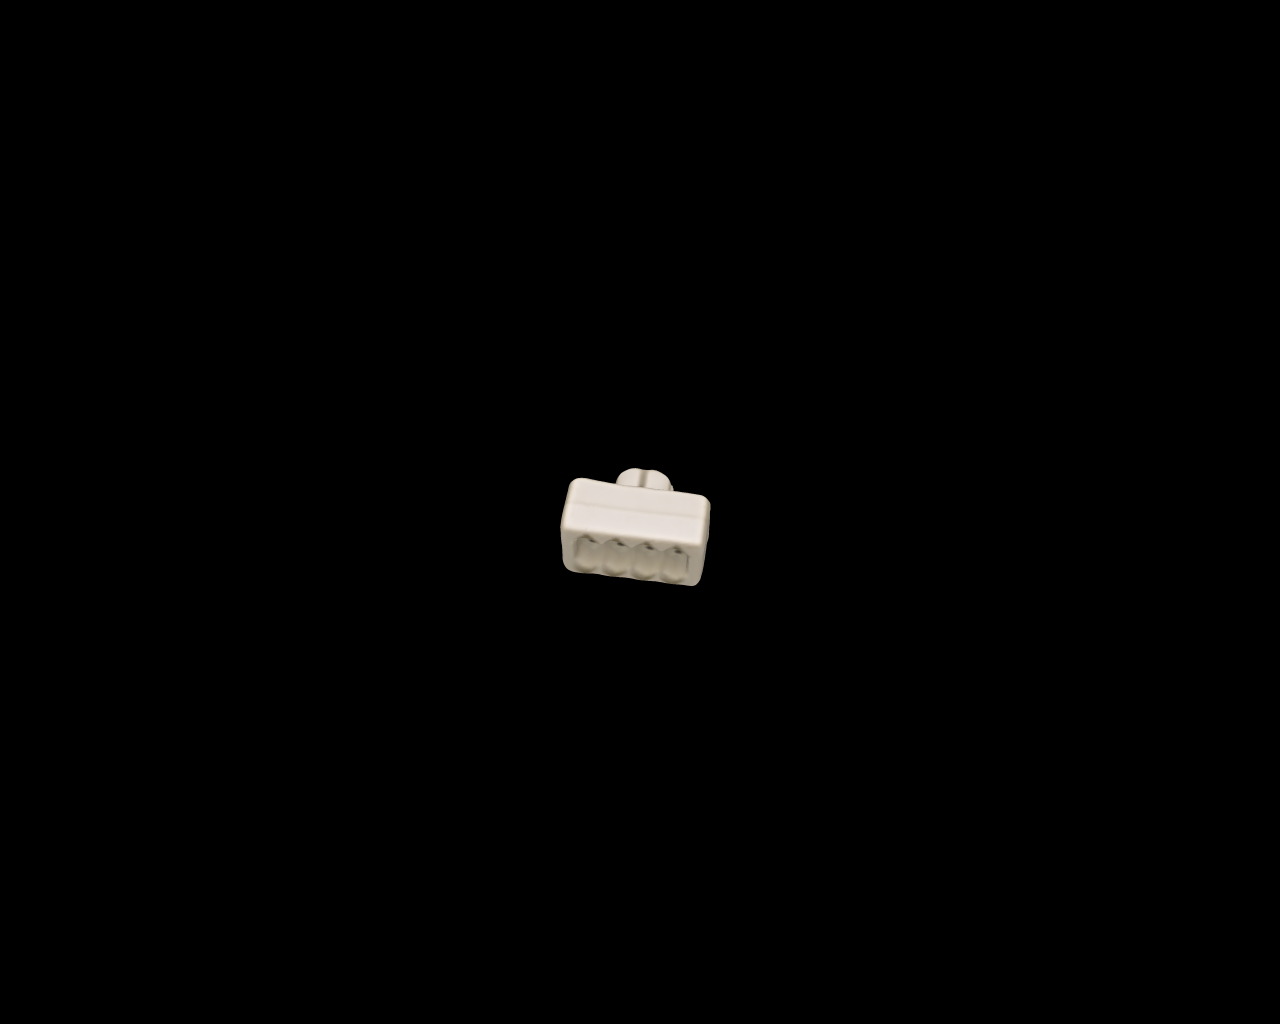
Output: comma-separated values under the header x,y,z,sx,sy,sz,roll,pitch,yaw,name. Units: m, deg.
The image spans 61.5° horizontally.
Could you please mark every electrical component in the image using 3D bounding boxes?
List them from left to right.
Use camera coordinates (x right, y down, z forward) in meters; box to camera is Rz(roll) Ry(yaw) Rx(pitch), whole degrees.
x,y,z,sx,sy,sz,roll,pitch,yaw,name
0.001,-0.003,0.650,0.083,0.076,0.047,8,-33,5,electrical component
